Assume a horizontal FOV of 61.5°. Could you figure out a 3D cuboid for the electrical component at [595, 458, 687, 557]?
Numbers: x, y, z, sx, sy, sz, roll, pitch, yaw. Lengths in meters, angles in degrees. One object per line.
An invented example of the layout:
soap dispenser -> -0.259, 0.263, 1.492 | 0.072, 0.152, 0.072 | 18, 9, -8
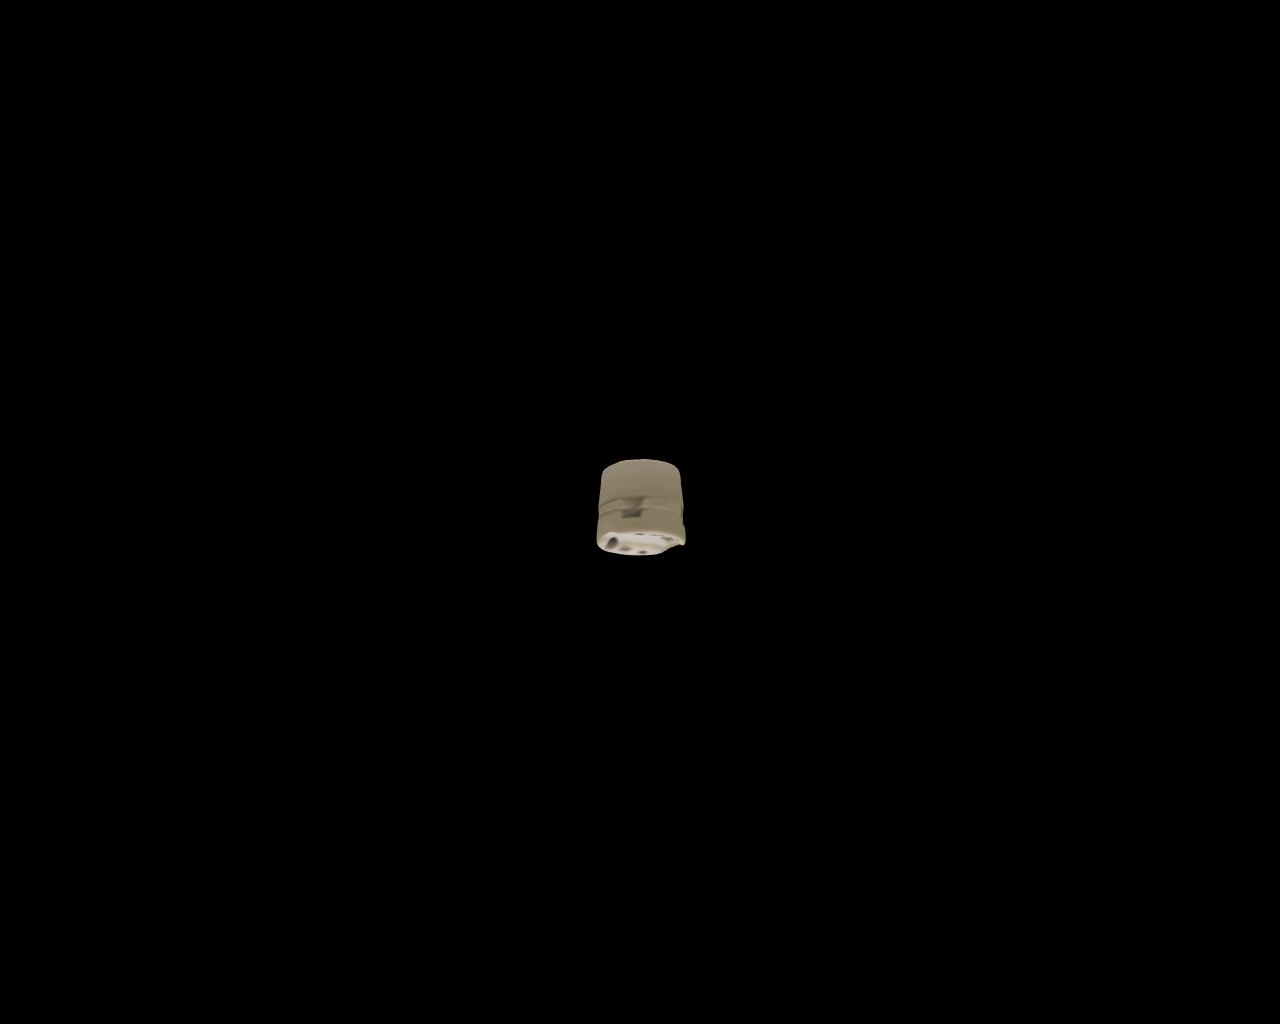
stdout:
electrical component -> 0.001, -0.003, 0.650 | 0.055, 0.047, 0.055 | 0, -18, 0
